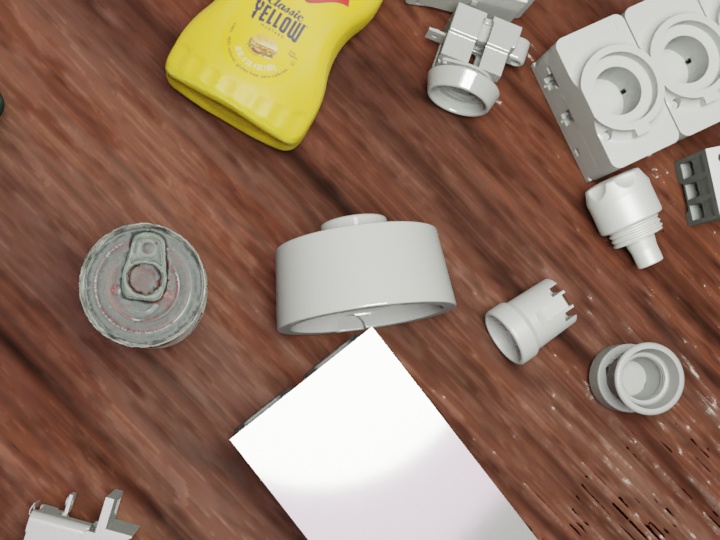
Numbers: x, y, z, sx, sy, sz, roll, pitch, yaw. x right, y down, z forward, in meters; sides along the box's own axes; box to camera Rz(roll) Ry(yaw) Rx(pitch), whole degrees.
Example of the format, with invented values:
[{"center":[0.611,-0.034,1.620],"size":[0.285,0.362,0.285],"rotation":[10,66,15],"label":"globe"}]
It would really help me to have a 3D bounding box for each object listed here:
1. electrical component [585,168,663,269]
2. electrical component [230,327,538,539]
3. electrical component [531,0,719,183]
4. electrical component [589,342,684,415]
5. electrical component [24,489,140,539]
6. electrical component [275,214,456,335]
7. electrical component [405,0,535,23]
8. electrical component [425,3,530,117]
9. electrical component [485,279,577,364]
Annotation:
[{"center":[0.176,-0.032,0.700],"size":[0.043,0.043,0.062],"rotation":[-25,90,-8],"label":"electrical component"},{"center":[0.019,0.141,0.657],"size":[0.105,0.060,0.186],"rotation":[-38,91,-9],"label":"electrical component"},{"center":[0.204,-0.131,0.702],"size":[0.150,0.062,0.089],"rotation":[-25,89,-8],"label":"electrical component"},{"center":[0.175,0.069,0.685],"size":[0.045,0.055,0.045],"rotation":[1,85,-7],"label":"electrical component"},{"center":[-0.170,0.169,0.641],"size":[0.064,0.042,0.081],"rotation":[16,83,-3],"label":"electrical component"},{"center":[0.000,0.000,0.646],"size":[0.108,0.108,0.060],"rotation":[-7,80,-8],"label":"electrical component"},{"center":[0.067,-0.198,0.690],"size":[0.096,0.062,0.061],"rotation":[6,85,-7],"label":"electrical component"},{"center":[0.071,-0.133,0.695],"size":[0.066,0.048,0.055],"rotation":[21,76,-5],"label":"electrical component"},{"center":[0.110,0.032,0.689],"size":[0.046,0.040,0.040],"rotation":[-32,90,-15],"label":"electrical component"}]
